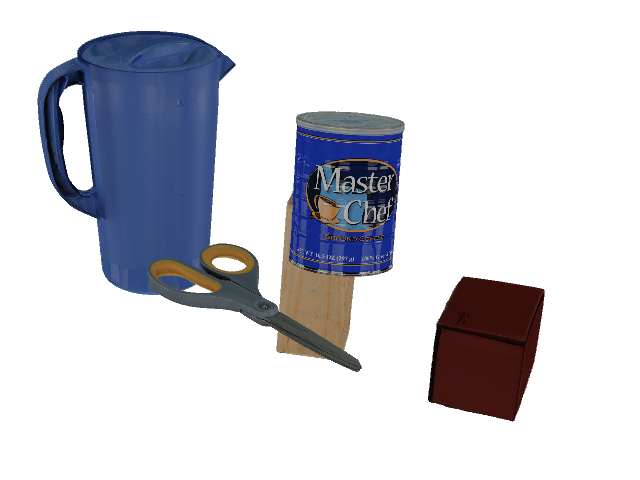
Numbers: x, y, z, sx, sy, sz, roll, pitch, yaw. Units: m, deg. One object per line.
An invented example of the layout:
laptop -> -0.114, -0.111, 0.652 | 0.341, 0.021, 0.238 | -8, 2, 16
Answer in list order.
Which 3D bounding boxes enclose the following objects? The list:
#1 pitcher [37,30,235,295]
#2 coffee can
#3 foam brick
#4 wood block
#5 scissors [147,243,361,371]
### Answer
pitcher -> -0.173, -0.072, 1.033 | 0.149, 0.243, 0.144 | 10, 27, 14
coffee can -> 0.024, -0.047, 1.021 | 0.103, 0.140, 0.103 | 3, 14, -1
foam brick -> 0.099, 0.061, 0.632 | 0.053, 0.051, 0.078 | 10, 23, 17
wood block -> -0.002, 0.040, 1.391 | 0.090, 0.206, 0.090 | 7, 23, 5
scissors -> -0.039, 0.044, 0.816 | 0.202, 0.016, 0.096 | 17, 32, 24
